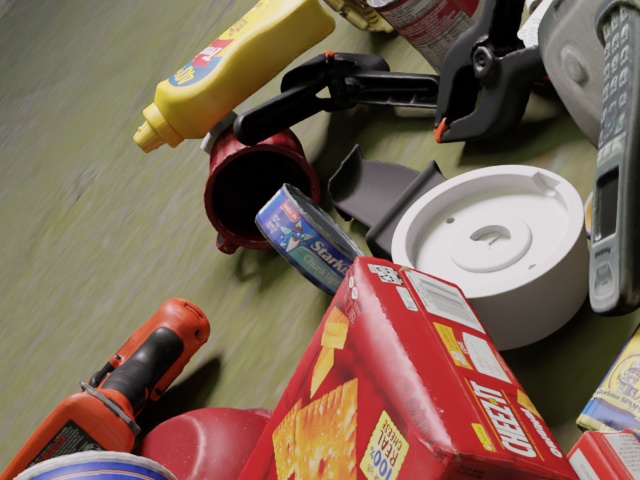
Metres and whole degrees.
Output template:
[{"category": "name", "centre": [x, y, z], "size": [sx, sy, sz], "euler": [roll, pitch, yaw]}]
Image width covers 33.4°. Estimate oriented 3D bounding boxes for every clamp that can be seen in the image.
[{"category": "clamp", "centre": [0.024, -0.126, 0.880], "size": [0.164, 0.036, 0.210], "euler": [-8, 20, 9]}, {"category": "clamp", "centre": [0.120, -0.132, 0.713], "size": [0.172, 0.039, 0.120], "euler": [-46, 50, 52]}]

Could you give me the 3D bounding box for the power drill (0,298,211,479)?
[{"category": "power drill", "centre": [-0.166, 0.136, 0.782], "size": [0.185, 0.057, 0.187], "euler": [-49, 4, 17]}]

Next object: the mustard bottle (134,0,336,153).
[{"category": "mustard bottle", "centre": [-0.078, -0.140, 0.892], "size": [0.191, 0.058, 0.096], "euler": [-40, 24, 4]}]

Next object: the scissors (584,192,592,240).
[{"category": "scissors", "centre": [0.208, -0.068, 0.617], "size": [0.096, 0.016, 0.201], "euler": [-14, 44, 47]}]

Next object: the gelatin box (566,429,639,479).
[{"category": "gelatin box", "centre": [0.115, 0.133, 0.434], "size": [0.089, 0.030, 0.073], "euler": [-65, 36, 32]}]

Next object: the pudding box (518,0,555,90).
[{"category": "pudding box", "centre": [0.189, -0.151, 0.720], "size": [0.113, 0.039, 0.090], "euler": [-53, 30, -2]}]

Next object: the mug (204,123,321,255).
[{"category": "mug", "centre": [-0.055, -0.041, 0.881], "size": [0.117, 0.093, 0.081], "euler": [-62, 18, 22]}]

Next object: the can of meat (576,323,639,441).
[{"category": "can of meat", "centre": [0.172, 0.068, 0.459], "size": [0.084, 0.057, 0.102], "euler": [-55, 28, -7]}]

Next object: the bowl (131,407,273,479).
[{"category": "bowl", "centre": [-0.090, 0.169, 0.701], "size": [0.162, 0.055, 0.162], "euler": [-35, 31, 25]}]

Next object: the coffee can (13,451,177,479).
[{"category": "coffee can", "centre": [-0.111, 0.192, 0.531], "size": [0.103, 0.102, 0.140], "euler": [-38, 40, 19]}]

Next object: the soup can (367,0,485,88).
[{"category": "soup can", "centre": [0.093, -0.167, 0.804], "size": [0.069, 0.102, 0.068], "euler": [-34, 31, 25]}]

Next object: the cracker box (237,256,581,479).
[{"category": "cracker box", "centre": [0.015, 0.137, 0.506], "size": [0.214, 0.072, 0.164], "euler": [-62, 23, 20]}]

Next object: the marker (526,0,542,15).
[{"category": "marker", "centre": [0.166, -0.212, 0.844], "size": [0.020, 0.020, 0.121], "euler": [-34, 32, 25]}]

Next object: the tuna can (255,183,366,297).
[{"category": "tuna can", "centre": [-0.005, 0.001, 0.753], "size": [0.034, 0.086, 0.086], "euler": [-46, 29, 8]}]
